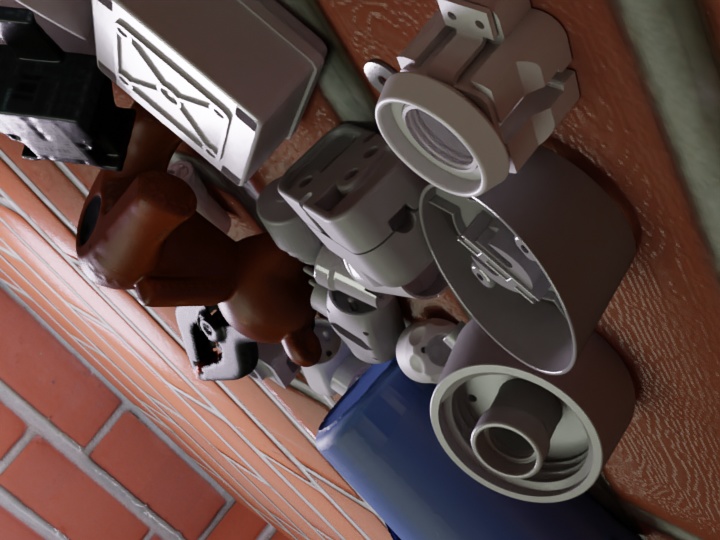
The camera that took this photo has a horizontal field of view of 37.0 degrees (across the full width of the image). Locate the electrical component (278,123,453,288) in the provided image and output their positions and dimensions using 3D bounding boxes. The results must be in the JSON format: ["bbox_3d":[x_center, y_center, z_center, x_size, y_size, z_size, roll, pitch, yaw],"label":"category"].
[{"bbox_3d":[0.006,-0.031,0.552,0.059,0.054,0.095,49,173,-27],"label":"electrical component"}]

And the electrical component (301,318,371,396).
[{"bbox_3d":[-0.017,0.086,0.936,0.079,0.043,0.077,32,161,20],"label":"electrical component"}]

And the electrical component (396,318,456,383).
[{"bbox_3d":[0.045,0.055,0.731,0.043,0.043,0.062,43,163,-9],"label":"electrical component"}]

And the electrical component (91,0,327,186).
[{"bbox_3d":[-0.080,-0.109,0.556,0.109,0.056,0.108,40,163,-1],"label":"electrical component"}]

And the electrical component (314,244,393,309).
[{"bbox_3d":[0.000,0.000,0.693,0.046,0.040,0.040,26,159,22],"label":"electrical component"}]

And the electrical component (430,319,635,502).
[{"bbox_3d":[0.091,0.080,0.594,0.108,0.060,0.108,17,131,20],"label":"electrical component"}]

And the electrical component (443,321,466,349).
[{"bbox_3d":[0.079,0.059,0.669,0.062,0.048,0.048,45,164,8],"label":"electrical component"}]

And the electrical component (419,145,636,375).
[{"bbox_3d":[0.071,-0.009,0.478,0.099,0.064,0.099,36,162,13],"label":"electrical component"}]

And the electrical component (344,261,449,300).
[{"bbox_3d":[0.017,-0.008,0.629,0.043,0.043,0.081,48,162,-24],"label":"electrical component"}]

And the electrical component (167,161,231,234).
[{"bbox_3d":[-0.133,-0.052,0.838,0.044,0.044,0.065,25,153,40],"label":"electrical component"}]

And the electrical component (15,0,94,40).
[{"bbox_3d":[-0.178,-0.176,0.568,0.108,0.060,0.108,31,-176,-2],"label":"electrical component"}]

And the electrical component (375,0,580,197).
[{"bbox_3d":[0.043,-0.065,0.407,0.058,0.057,0.078,28,159,35],"label":"electrical component"}]

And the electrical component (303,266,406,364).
[{"bbox_3d":[-0.007,0.021,0.753,0.079,0.043,0.077,31,161,25],"label":"electrical component"}]

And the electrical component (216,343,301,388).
[{"bbox_3d":[-0.098,0.070,1.042,0.089,0.055,0.050,30,160,29],"label":"electrical component"}]

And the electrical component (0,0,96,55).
[{"bbox_3d":[-0.221,-0.144,0.739,0.108,0.060,0.108,14,154,7],"label":"electrical component"}]

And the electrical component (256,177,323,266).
[{"bbox_3d":[-0.038,-0.028,0.699,0.040,0.040,0.078,28,159,34],"label":"electrical component"}]
